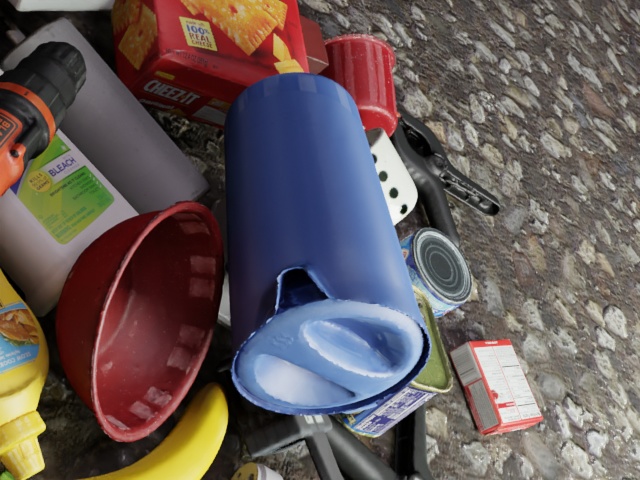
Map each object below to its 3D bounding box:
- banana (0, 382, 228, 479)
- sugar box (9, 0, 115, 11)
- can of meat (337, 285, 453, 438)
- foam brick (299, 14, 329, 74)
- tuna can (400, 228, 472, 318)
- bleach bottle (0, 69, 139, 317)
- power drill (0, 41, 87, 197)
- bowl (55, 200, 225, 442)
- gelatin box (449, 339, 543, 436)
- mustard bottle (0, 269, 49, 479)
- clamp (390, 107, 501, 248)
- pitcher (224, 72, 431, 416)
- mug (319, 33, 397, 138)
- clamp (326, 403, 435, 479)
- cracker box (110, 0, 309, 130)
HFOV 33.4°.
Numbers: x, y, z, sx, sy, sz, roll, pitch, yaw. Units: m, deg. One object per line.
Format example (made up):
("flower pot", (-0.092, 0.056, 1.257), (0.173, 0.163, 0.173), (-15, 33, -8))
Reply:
("banana", (-0.118, 0.150, 0.714), (0.197, 0.037, 0.069), (-16, 74, -51))
("sugar box", (-0.238, -0.243, 0.822), (0.176, 0.048, 0.093), (43, 33, 23))
("can of meat", (0.050, 0.095, 0.852), (0.057, 0.084, 0.102), (18, 43, -35))
("foam brick", (-0.038, -0.170, 1.002), (0.052, 0.078, 0.051), (14, 52, -40))
("tuna can", (0.110, 0.031, 1.047), (0.086, 0.034, 0.086), (27, 46, -32))
("bleach bottle", (-0.239, -0.072, 0.730), (0.251, 0.068, 0.102), (48, 41, -5))
("power drill", (-0.253, -0.103, 0.656), (0.187, 0.057, 0.184), (31, 44, -8))
("bowl", (-0.124, 0.047, 0.700), (0.055, 0.162, 0.161), (16, 34, 19))
("gelatin box", (0.170, 0.142, 1.034), (0.073, 0.030, 0.089), (3, 61, -48))
("mustard bottle", (-0.221, 0.059, 0.653), (0.096, 0.058, 0.191), (-23, 81, -49))
("clamp", (0.124, -0.072, 1.134), (0.120, 0.039, 0.171), (-22, 80, -53))
("pitcher", (-0.005, 0.001, 0.780), (0.144, 0.149, 0.243), (13, 45, -25))
("mug", (0.021, -0.143, 1.047), (0.117, 0.093, 0.081), (1, 63, -11))
("clamp", (0.072, 0.201, 0.879), (0.164, 0.036, 0.210), (-13, 69, -50))
("cracker box", (-0.095, -0.202, 0.905), (0.163, 0.072, 0.214), (14, 56, -41))
